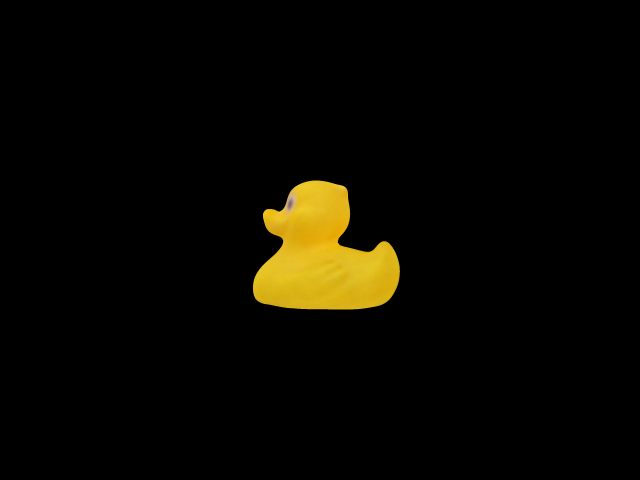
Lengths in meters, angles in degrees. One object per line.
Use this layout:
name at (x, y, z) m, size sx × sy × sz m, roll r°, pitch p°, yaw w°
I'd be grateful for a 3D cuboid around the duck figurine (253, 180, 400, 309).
duck figurine at (0.004, 0.001, 0.400) m, size 0.104 × 0.086 × 0.078 m, roll 1°, pitch 4°, yaw 20°
